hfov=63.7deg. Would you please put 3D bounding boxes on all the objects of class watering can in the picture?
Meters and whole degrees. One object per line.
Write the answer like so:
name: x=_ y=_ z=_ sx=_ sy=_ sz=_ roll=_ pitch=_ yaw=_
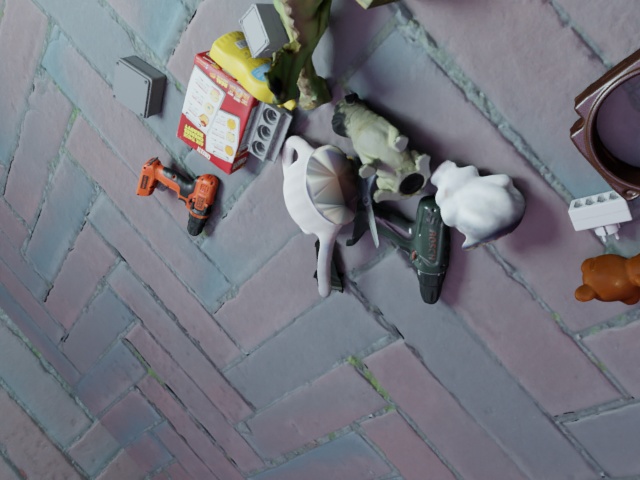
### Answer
watering can: x=0.003 y=-0.052 z=1.042 sx=0.223 sy=0.105 sz=0.348 roll=-18 pitch=89 yaw=66

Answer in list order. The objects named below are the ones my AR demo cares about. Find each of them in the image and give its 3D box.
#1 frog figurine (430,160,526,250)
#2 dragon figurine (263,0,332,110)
frog figurine: x=0.269 y=-0.075 z=0.891 sx=0.137 sy=0.123 sz=0.160 roll=-29 pitch=89 yaw=7
dragon figurine: x=-0.043 y=-0.338 z=0.829 sx=0.122 sy=0.406 sz=0.245 roll=3 pitch=79 yaw=16
